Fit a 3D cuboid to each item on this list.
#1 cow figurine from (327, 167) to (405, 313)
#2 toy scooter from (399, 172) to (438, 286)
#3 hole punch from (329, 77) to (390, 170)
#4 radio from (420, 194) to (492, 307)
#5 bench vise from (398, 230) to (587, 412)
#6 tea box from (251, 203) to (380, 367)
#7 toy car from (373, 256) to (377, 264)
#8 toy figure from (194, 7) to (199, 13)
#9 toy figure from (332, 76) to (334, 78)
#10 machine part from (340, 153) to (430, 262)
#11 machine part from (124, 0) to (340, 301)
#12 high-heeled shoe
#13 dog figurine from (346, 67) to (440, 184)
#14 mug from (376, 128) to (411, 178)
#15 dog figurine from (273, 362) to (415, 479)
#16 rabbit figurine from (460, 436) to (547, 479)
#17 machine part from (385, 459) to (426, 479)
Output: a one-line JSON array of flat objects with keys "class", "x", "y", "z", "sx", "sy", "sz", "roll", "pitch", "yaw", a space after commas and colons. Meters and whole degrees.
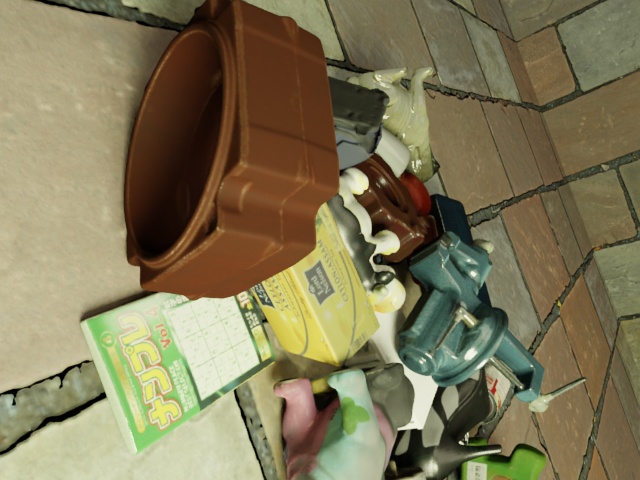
[{"class": "cow figurine", "x": 0.037, "y": 0.013, "z": 0.575, "sx": 0.167, "sy": 0.068, "sz": 0.098, "roll": 63, "pitch": 32, "yaw": -5}, {"class": "toy scooter", "x": 0.130, "y": -0.020, "z": 0.816, "sx": 0.135, "sy": 0.075, "sz": 0.184, "roll": 3, "pitch": 73, "yaw": -61}, {"class": "hole punch", "x": 0.012, "y": -0.124, "z": 0.605, "sx": 0.142, "sy": 0.116, "sz": 0.092, "roll": -68, "pitch": 172, "yaw": -57}, {"class": "radio", "x": 0.220, "y": 0.042, "z": 0.917, "sx": 0.131, "sy": 0.073, "sz": 0.229, "roll": 1, "pitch": 74, "yaw": -56}, {"class": "bench vise", "x": 0.202, "y": 0.112, "z": 0.676, "sx": 0.240, "sy": 0.129, "sz": 0.224, "roll": 43, "pitch": 42, "yaw": -4}, {"class": "tea box", "x": -0.022, "y": 0.031, "z": 0.521, "sx": 0.068, "sy": 0.098, "sz": 0.169, "roll": -39, "pitch": 112, "yaw": -32}, {"class": "toy car", "x": -0.001, "y": -0.002, "z": 0.643, "sx": 0.202, "sy": 0.053, "sz": 0.089, "roll": 36, "pitch": 41, "yaw": -35}, {"class": "toy figure", "x": -0.091, "y": -0.171, "z": 0.584, "sx": 0.089, "sy": 0.082, "sz": 0.180, "roll": 17, "pitch": 57, "yaw": -51}, {"class": "toy figure", "x": -0.034, "y": -0.186, "z": 0.688, "sx": 0.057, "sy": 0.064, "sz": 0.154, "roll": 57, "pitch": 36, "yaw": -2}, {"class": "machine part", "x": 0.069, "y": -0.058, "z": 0.696, "sx": 0.179, "sy": 0.056, "sz": 0.179, "roll": 41, "pitch": 25, "yaw": -24}, {"class": "machine part", "x": -0.082, "y": -0.066, "z": 0.424, "sx": 0.087, "sy": 0.201, "sz": 0.201, "roll": 12, "pitch": 63, "yaw": -38}, {"class": "high-heeled shoe", "x": 0.155, "y": 0.215, "z": 0.725, "sx": 0.249, "sy": 0.145, "sz": 0.086, "roll": -79, "pitch": 157, "yaw": -63}, {"class": "dog figurine", "x": 0.114, "y": -0.174, "z": 0.874, "sx": 0.172, "sy": 0.121, "sz": 0.190, "roll": -11, "pitch": 100, "yaw": -24}, {"class": "mug", "x": 0.069, "y": -0.145, "z": 0.803, "sx": 0.107, "sy": 0.081, "sz": 0.110, "roll": 38, "pitch": 20, "yaw": -30}, {"class": "dog figurine", "x": 0.030, "y": 0.235, "z": 0.518, "sx": 0.191, "sy": 0.109, "sz": 0.219, "roll": 14, "pitch": 66, "yaw": -54}, {"class": "rabbit figurine", "x": 0.277, "y": 0.371, "z": 0.787, "sx": 0.170, "sy": 0.121, "sz": 0.159, "roll": 38, "pitch": 46, "yaw": -60}, {"class": "machine part", "x": 0.092, "y": 0.337, "z": 0.572, "sx": 0.079, "sy": 0.079, "sz": 0.243, "roll": 10, "pitch": 63, "yaw": -52}]
